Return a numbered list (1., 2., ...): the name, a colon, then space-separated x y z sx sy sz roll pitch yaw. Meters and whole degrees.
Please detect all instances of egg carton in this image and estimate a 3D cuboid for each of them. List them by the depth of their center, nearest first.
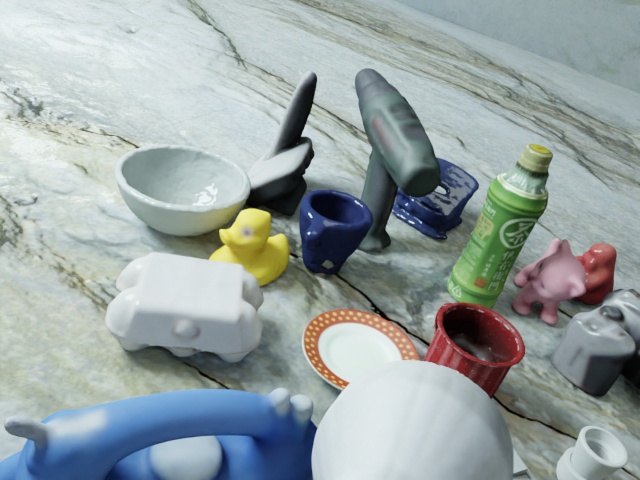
1. egg carton: -0.132 0.069 0.576 0.150 0.069 0.107 9 34 -12

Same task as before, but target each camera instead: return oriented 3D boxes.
1. camera: 0.376 0.132 0.672 0.144 0.101 0.136 -11 42 -36

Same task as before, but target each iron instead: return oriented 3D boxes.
1. iron: -0.087 0.152 0.404 0.259 0.141 0.118 -3 37 -27

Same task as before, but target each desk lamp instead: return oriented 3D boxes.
1. desk lamp: 0.018 0.197 0.317 0.117 0.213 0.204 25 34 14

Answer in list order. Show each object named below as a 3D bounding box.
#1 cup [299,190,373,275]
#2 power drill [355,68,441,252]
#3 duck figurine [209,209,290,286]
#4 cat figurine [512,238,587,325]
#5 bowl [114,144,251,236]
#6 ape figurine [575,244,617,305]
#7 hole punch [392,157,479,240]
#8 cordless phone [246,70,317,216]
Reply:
1. cup: 0.007 0.003 0.711 0.091 0.095 0.118 25 34 14
2. power drill: 0.078 -0.102 0.793 0.076 0.208 0.229 -1 37 -25
3. duck figurine: -0.079 0.002 0.682 0.105 0.086 0.077 -12 42 -36
4. cat figurine: 0.308 0.046 0.756 0.067 0.118 0.128 20 33 7
5. bowl: -0.176 -0.054 0.735 0.167 0.075 0.167 11 33 -7
6. ape figurine: 0.389 0.044 0.818 0.076 0.092 0.078 26 34 15
7. hole punch: 0.179 -0.068 0.895 0.108 0.091 0.101 33 37 25
8. cordless phone: -0.051 -0.143 0.820 0.094 0.185 0.147 15 33 -1
